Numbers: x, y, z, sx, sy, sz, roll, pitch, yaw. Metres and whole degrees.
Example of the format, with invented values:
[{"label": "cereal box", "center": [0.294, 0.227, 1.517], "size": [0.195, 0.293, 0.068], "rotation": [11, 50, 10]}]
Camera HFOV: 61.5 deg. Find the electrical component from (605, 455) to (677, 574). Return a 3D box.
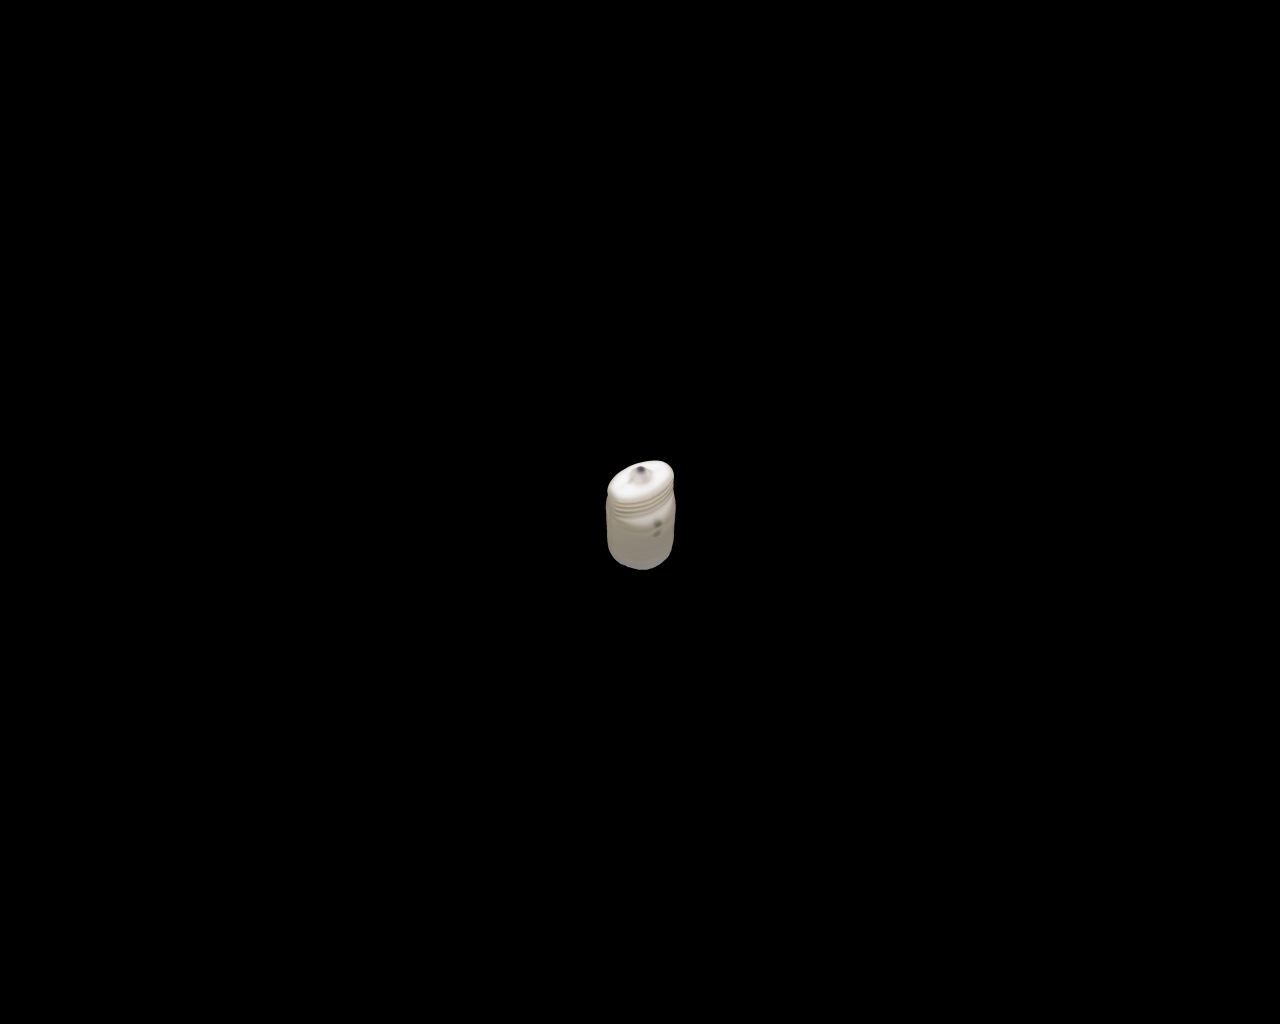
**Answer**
[{"label": "electrical component", "center": [0.001, -0.003, 0.650], "size": [0.043, 0.043, 0.080], "rotation": [0, -36, 0]}]
